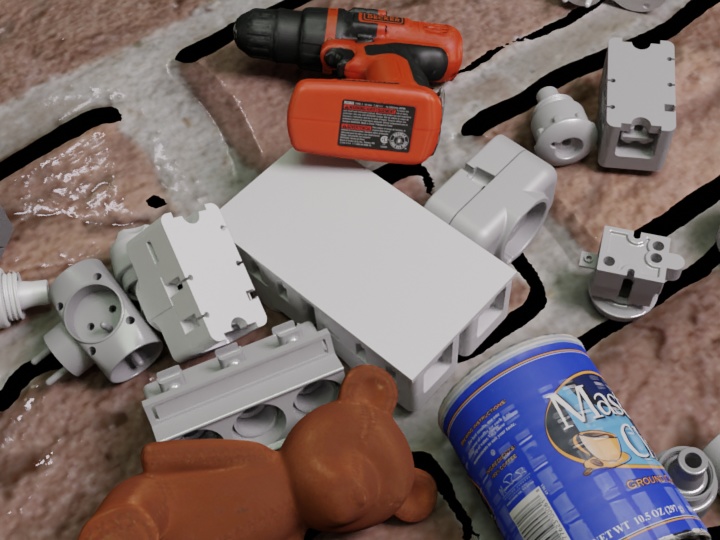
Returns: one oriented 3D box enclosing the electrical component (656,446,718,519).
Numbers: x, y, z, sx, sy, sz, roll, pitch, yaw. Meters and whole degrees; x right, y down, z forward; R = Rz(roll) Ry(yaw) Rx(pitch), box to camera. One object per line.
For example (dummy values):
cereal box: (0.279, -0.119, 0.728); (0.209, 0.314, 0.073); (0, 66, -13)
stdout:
electrical component: (0.195, 0.128, 0.652); (0.043, 0.062, 0.043); (-1, 57, 2)

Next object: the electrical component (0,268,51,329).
electrical component: (-0.250, 0.020, 0.755); (0.062, 0.048, 0.048); (-8, 57, -11)

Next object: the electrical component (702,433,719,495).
electrical component: (0.265, 0.123, 0.663); (0.079, 0.043, 0.077); (-30, 61, -15)

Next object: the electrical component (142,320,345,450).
electrical component: (-0.073, 0.083, 0.692); (0.121, 0.078, 0.063); (-21, 37, -11)

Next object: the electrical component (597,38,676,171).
electrical component: (0.209, -0.123, 0.818); (0.050, 0.055, 0.089); (5, 57, 6)

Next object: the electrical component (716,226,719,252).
electrical component: (0.283, -0.031, 0.760); (0.055, 0.047, 0.055); (-1, 57, 2)

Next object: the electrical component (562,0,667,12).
electrical component: (0.190, -0.247, 0.900); (0.138, 0.052, 0.073); (17, 60, 14)

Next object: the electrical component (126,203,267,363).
electrical component: (-0.112, 0.010, 0.720); (0.050, 0.056, 0.089); (-19, 83, -46)

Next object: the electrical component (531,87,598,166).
electrical component: (0.151, -0.114, 0.822); (0.048, 0.048, 0.062); (-9, 51, -3)

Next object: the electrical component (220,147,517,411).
electrical component: (0.000, 0.000, 0.745); (0.186, 0.060, 0.105); (37, 66, 23)

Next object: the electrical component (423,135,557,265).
electrical component: (0.096, -0.043, 0.773); (0.059, 0.053, 0.095); (37, 66, 23)

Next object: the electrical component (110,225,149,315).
electrical component: (-0.152, 0.003, 0.761); (0.043, 0.043, 0.062); (-15, 59, -7)

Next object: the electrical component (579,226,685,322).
electrical component: (0.183, 0.004, 0.737); (0.066, 0.055, 0.048); (12, 58, 10)

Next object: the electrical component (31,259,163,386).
electrical component: (-0.188, 0.046, 0.733); (0.079, 0.044, 0.077); (-39, 72, -4)
